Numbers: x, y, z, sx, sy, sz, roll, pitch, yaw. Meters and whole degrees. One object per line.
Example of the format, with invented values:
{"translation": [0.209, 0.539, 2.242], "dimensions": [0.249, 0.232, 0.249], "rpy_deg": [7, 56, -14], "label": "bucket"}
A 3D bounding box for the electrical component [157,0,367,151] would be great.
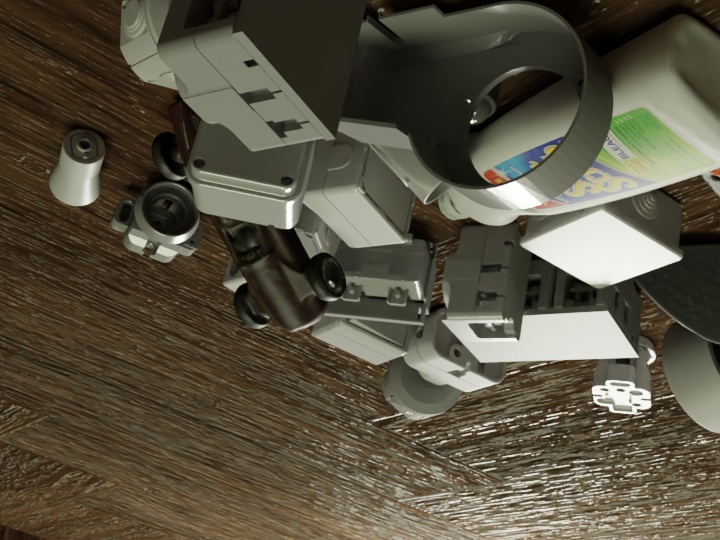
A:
{"translation": [-0.047, -0.151, 0.581], "dimensions": [0.062, 0.150, 0.089], "rpy_deg": [-6, 148, 30], "label": "electrical component"}

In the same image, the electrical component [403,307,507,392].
{"translation": [0.093, 0.082, 1.078], "dimensions": [0.095, 0.053, 0.059], "rpy_deg": [27, 150, -26], "label": "electrical component"}

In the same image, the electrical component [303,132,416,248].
{"translation": [0.001, -0.060, 0.834], "dimensions": [0.061, 0.061, 0.096], "rpy_deg": [-5, 148, 31], "label": "electrical component"}

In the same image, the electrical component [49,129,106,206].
{"translation": [-0.236, -0.088, 0.905], "dimensions": [0.044, 0.044, 0.065], "rpy_deg": [19, 148, -12], "label": "electrical component"}

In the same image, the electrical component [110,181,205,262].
{"translation": [-0.174, -0.044, 0.946], "dimensions": [0.078, 0.058, 0.057], "rpy_deg": [22, 155, -17], "label": "electrical component"}

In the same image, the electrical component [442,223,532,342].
{"translation": [0.105, 0.011, 0.896], "dimensions": [0.056, 0.089, 0.050], "rpy_deg": [-2, 150, 27], "label": "electrical component"}

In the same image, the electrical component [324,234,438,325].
{"translation": [0.000, 0.000, 0.932], "dimensions": [0.121, 0.078, 0.063], "rpy_deg": [5, 153, 15], "label": "electrical component"}

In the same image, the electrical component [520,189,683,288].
{"translation": [0.185, -0.035, 0.819], "dimensions": [0.100, 0.048, 0.100], "rpy_deg": [27, 150, -26], "label": "electrical component"}

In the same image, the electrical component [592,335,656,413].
{"translation": [0.254, 0.097, 1.035], "dimensions": [0.058, 0.057, 0.078], "rpy_deg": [3, 152, 18], "label": "electrical component"}

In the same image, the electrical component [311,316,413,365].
{"translation": [0.012, 0.047, 1.036], "dimensions": [0.096, 0.061, 0.061], "rpy_deg": [26, 150, -25], "label": "electrical component"}

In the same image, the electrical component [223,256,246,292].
{"translation": [-0.075, 0.004, 1.007], "dimensions": [0.066, 0.047, 0.077], "rpy_deg": [-15, 142, 42], "label": "electrical component"}

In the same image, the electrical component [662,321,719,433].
{"translation": [0.321, 0.080, 0.925], "dimensions": [0.108, 0.108, 0.060], "rpy_deg": [24, 145, -21], "label": "electrical component"}

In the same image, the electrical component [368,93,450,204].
{"translation": [0.038, -0.086, 0.763], "dimensions": [0.077, 0.044, 0.079], "rpy_deg": [49, -177, 10], "label": "electrical component"}

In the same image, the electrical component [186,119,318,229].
{"translation": [-0.069, -0.094, 0.742], "dimensions": [0.078, 0.113, 0.057], "rpy_deg": [11, 156, 1], "label": "electrical component"}

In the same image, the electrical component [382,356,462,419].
{"translation": [0.065, 0.116, 1.131], "dimensions": [0.080, 0.080, 0.051], "rpy_deg": [17, 158, -8], "label": "electrical component"}

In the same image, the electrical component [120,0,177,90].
{"translation": [-0.110, -0.154, 0.682], "dimensions": [0.080, 0.080, 0.051], "rpy_deg": [33, 152, -34], "label": "electrical component"}

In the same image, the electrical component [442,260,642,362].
{"translation": [0.161, 0.033, 0.945], "dimensions": [0.150, 0.061, 0.089], "rpy_deg": [-5, 148, 31], "label": "electrical component"}

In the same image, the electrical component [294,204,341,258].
{"translation": [-0.065, -0.047, 0.896], "dimensions": [0.096, 0.061, 0.061], "rpy_deg": [11, 151, 17], "label": "electrical component"}
